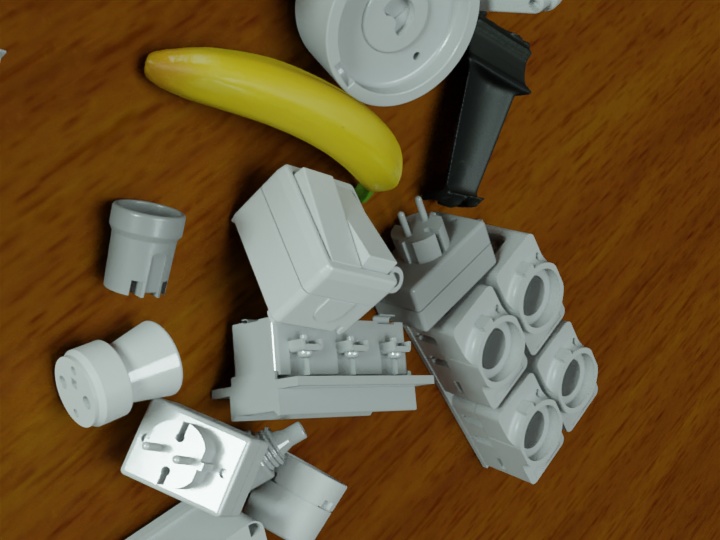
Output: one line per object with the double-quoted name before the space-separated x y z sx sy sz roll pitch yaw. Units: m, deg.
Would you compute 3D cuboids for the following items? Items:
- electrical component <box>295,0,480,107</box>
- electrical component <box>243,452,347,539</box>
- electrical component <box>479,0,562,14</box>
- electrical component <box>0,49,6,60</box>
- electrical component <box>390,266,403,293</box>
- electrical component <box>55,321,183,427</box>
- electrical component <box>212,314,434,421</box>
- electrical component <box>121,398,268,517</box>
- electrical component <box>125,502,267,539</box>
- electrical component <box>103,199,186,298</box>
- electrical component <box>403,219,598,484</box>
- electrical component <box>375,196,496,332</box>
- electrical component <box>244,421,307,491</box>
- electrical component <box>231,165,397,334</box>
"electrical component" 0.012 -0.161 0.656 0.108 0.060 0.108 -20 131 -24
"electrical component" -0.044 0.148 0.700 0.055 0.055 0.047 38 78 -44
"electrical component" 0.081 -0.208 0.679 0.057 0.113 0.078 -43 131 -33
"electrical component" -0.194 -0.082 0.474 0.042 0.064 0.081 11 93 -46
"electrical component" 0.000 0.000 0.695 0.043 0.062 0.043 -16 113 -42
"electrical component" -0.132 0.057 0.590 0.055 0.045 0.045 -22 116 -40
"electrical component" -0.023 0.061 0.687 0.121 0.079 0.063 6 76 -46
"electrical component" -0.098 0.104 0.603 0.076 0.066 0.047 48 63 -74
"electrical component" -0.111 0.195 0.642 0.113 0.057 0.078 -30 121 -36
"electrical component" -0.119 -0.012 0.589 0.040 0.040 0.046 1 106 -46
"electrical component" 0.117 0.068 0.834 0.105 0.060 0.186 -49 131 -24
"electrical component" 0.044 -0.015 0.746 0.083 0.047 0.075 -42 128 -29
"electrical component" -0.062 0.114 0.670 0.061 0.035 0.035 -30 126 -1
"electrical component" -0.028 -0.019 0.642 0.062 0.096 0.061 13 133 -47
